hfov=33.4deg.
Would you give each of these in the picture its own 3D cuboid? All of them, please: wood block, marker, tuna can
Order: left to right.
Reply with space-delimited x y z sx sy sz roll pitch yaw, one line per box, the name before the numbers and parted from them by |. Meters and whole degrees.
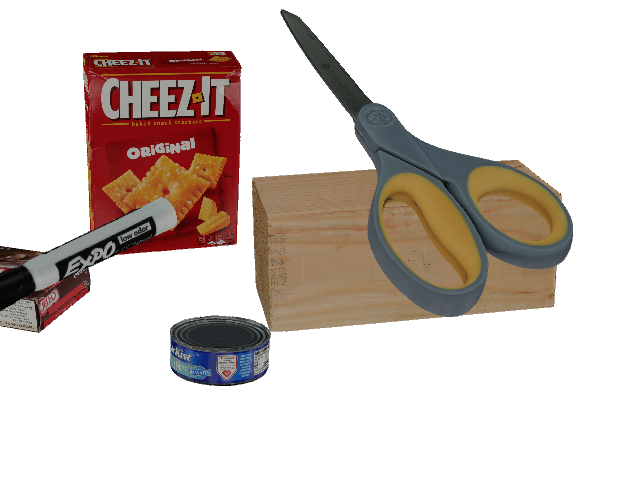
marker | -0.131 0.007 0.582 0.120 0.020 0.020 -29 17 -34
tuna can | -0.086 0.093 0.909 0.086 0.034 0.086 3 14 -1
wood block | 0.058 0.002 0.776 0.206 0.090 0.091 -4 20 -9

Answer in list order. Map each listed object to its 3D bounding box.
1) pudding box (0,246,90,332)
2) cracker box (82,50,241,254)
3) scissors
pudding box | -0.276 0.041 0.951 0.114 0.039 0.090 5 22 17
cracker box | -0.172 -0.095 1.168 0.164 0.214 0.072 -4 26 -16
scissors | 0.046 -0.047 0.483 0.096 0.202 0.016 -4 -43 -13
